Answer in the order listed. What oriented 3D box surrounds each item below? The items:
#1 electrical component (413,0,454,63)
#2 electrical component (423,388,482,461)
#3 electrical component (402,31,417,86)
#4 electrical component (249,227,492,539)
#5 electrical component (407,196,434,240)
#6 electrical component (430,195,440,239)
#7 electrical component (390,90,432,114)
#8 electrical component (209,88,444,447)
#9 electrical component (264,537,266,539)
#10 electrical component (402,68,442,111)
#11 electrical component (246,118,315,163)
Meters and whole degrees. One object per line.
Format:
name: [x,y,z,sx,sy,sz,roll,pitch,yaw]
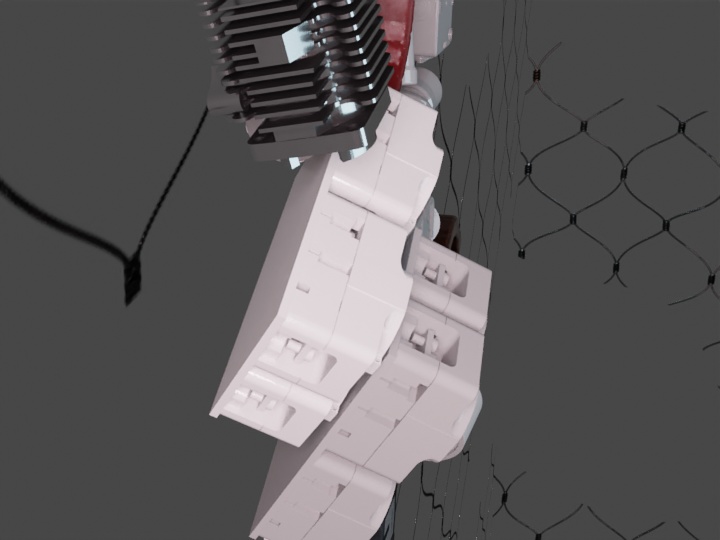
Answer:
electrical component: [0.053,-0.235,0.944,0.099,0.048,0.099,-56,150,-66]
electrical component: [0.054,0.134,1.000,0.108,0.108,0.060,83,23,-46]
electrical component: [0.026,-0.172,0.870,0.040,0.040,0.046,-35,125,-75]
electrical component: [0.009,0.081,0.637,0.186,0.060,0.105,-56,-167,39]
electrical component: [0.024,-0.026,0.877,0.095,0.059,0.053,-59,153,-64]
electrical component: [0.045,-0.042,0.957,0.079,0.044,0.077,11,-83,62]
electrical component: [0.032,-0.120,0.916,0.048,0.048,0.062,42,63,-76]
electrical component: [-0.013,-0.007,0.599,0.105,0.060,0.186,-53,-164,48]
electrical component: [-0.030,0.174,0.727,0.050,0.056,0.089,81,19,-52]
electrical component: [0.048,-0.153,0.968,0.055,0.045,0.045,-63,156,-60]
electrical component: [-0.036,-0.087,0.602,0.062,0.048,0.048,-69,163,-76]
